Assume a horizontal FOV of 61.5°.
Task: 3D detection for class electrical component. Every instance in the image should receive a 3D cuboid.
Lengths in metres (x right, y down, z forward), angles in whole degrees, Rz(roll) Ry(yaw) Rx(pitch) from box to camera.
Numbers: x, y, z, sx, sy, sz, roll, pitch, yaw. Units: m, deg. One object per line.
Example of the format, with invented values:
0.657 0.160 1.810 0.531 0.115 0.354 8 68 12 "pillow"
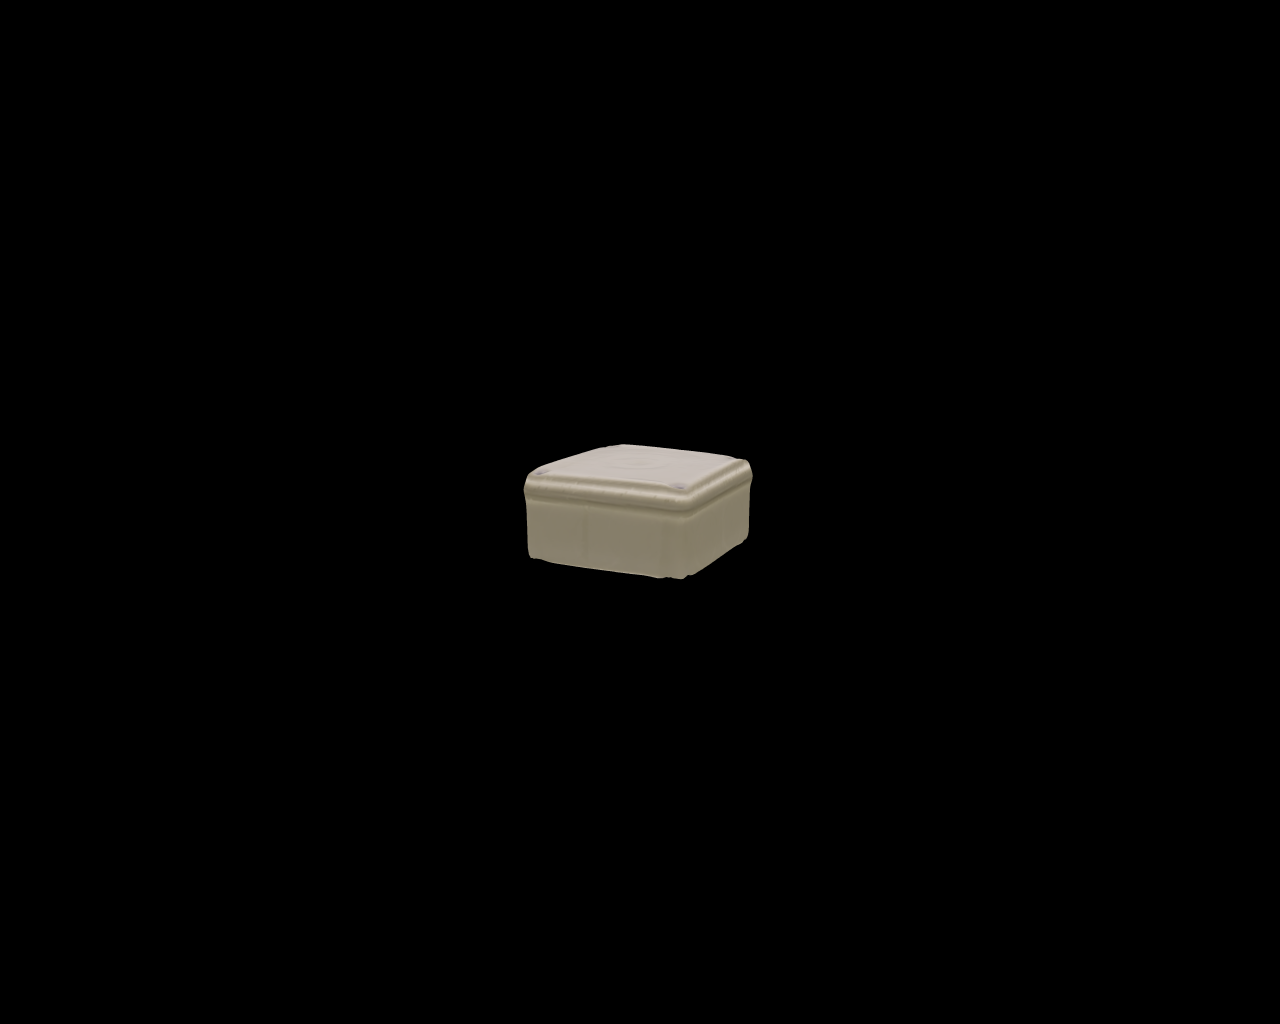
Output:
0.001 -0.003 0.650 0.109 0.056 0.109 7 16 26 "electrical component"
